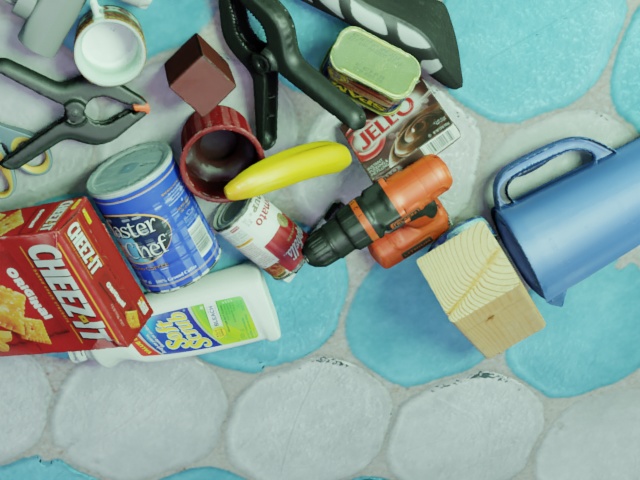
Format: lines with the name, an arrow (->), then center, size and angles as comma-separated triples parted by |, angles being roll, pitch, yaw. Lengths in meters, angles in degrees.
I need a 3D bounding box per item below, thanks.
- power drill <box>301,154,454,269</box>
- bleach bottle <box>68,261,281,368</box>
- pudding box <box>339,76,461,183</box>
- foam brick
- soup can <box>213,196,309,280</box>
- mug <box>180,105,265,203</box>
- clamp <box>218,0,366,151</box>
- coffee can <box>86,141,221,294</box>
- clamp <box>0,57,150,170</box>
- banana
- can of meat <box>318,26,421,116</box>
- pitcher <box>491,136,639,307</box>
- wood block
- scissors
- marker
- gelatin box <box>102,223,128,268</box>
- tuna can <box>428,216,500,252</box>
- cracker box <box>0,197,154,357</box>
power drill -> 0.075, -0.016, 1.218 | 0.184, 0.187, 0.057 | -32, 76, 6
bleach bottle -> -0.181, 0.107, 1.300 | 0.251, 0.068, 0.102 | -17, 119, 1
pudding box -> 0.090, -0.122, 1.207 | 0.113, 0.090, 0.039 | -33, 147, 7
foam brick -> -0.129, -0.177, 1.143 | 0.051, 0.078, 0.053 | -42, 118, 11
soup can -> -0.068, -0.009, 1.254 | 0.068, 0.068, 0.102 | -43, 117, 13
mug -> -0.103, -0.093, 1.192 | 0.117, 0.081, 0.093 | 36, 106, -26
clamp -> -0.056, -0.190, 1.149 | 0.165, 0.036, 0.210 | -17, 110, 49
coffee can -> -0.185, -0.025, 1.201 | 0.103, 0.103, 0.140 | -23, 120, 2
clamp -> -0.273, -0.149, 1.152 | 0.171, 0.039, 0.120 | -15, 118, -14
banana -> -0.021, -0.077, 1.166 | 0.197, 0.037, 0.070 | -17, 157, -51
can of meat -> 0.054, -0.182, 1.152 | 0.102, 0.084, 0.057 | 26, 84, -4
pitcher -> 0.334, -0.045, 1.285 | 0.243, 0.145, 0.149 | -29, 147, 2
wood block -> 0.198, 0.066, 1.277 | 0.091, 0.090, 0.206 | -31, 155, 8
scissors -> -0.352, -0.138, 1.157 | 0.096, 0.016, 0.202 | -11, 120, -7
marker -> -0.009, 0.002, 1.299 | 0.020, 0.020, 0.121 | 30, 109, -24
gelatin box -> -0.263, 0.009, 1.216 | 0.030, 0.089, 0.073 | -42, 125, -29
tuna can -> 0.175, 0.008, 1.304 | 0.086, 0.034, 0.086 | -28, 160, -12
cracker box -> -0.317, 0.048, 1.182 | 0.214, 0.072, 0.164 | -7, 125, 29
